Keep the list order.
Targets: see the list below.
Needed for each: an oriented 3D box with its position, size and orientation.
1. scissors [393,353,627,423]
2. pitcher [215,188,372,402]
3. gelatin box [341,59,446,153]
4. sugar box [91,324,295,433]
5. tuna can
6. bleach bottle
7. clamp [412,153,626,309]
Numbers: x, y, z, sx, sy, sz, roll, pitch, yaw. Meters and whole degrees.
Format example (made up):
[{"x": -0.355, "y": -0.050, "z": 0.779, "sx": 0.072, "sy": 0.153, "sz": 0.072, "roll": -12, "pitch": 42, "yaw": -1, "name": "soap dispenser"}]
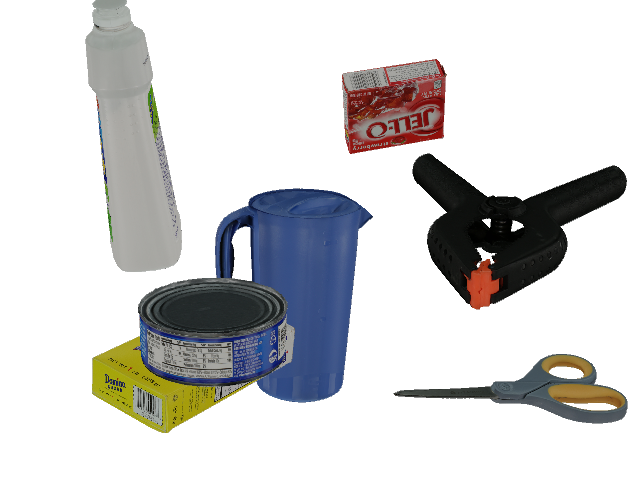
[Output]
[{"x": 0.164, "y": 0.122, "z": 0.930, "sx": 0.202, "sy": 0.016, "sz": 0.096, "roll": 8, "pitch": 27, "yaw": 1, "name": "scissors"}, {"x": -0.032, "y": 0.065, "z": 1.275, "sx": 0.149, "sy": 0.243, "sz": 0.144, "roll": 10, "pitch": 18, "yaw": 24, "name": "pitcher"}, {"x": 0.065, "y": -0.118, "z": 0.944, "sx": 0.089, "sy": 0.030, "sz": 0.073, "roll": -9, "pitch": -42, "yaw": -4, "name": "gelatin box"}, {"x": -0.113, "y": 0.109, "z": 0.979, "sx": 0.093, "sy": 0.048, "sz": 0.175, "roll": 22, "pitch": 31, "yaw": 31, "name": "sugar box"}, {"x": -0.062, "y": 0.052, "z": 0.617, "sx": 0.086, "sy": 0.034, "sz": 0.086, "roll": 1, "pitch": 19, "yaw": 0, "name": "tuna can"}, {"x": -0.170, "y": -0.098, "z": 0.952, "sx": 0.068, "sy": 0.251, "sz": 0.102, "roll": -7, "pitch": 36, "yaw": -7, "name": "bleach bottle"}, {"x": 0.121, "y": -0.015, "z": 0.767, "sx": 0.165, "sy": 0.036, "sz": 0.209, "roll": 8, "pitch": 28, "yaw": 22, "name": "clamp"}]
